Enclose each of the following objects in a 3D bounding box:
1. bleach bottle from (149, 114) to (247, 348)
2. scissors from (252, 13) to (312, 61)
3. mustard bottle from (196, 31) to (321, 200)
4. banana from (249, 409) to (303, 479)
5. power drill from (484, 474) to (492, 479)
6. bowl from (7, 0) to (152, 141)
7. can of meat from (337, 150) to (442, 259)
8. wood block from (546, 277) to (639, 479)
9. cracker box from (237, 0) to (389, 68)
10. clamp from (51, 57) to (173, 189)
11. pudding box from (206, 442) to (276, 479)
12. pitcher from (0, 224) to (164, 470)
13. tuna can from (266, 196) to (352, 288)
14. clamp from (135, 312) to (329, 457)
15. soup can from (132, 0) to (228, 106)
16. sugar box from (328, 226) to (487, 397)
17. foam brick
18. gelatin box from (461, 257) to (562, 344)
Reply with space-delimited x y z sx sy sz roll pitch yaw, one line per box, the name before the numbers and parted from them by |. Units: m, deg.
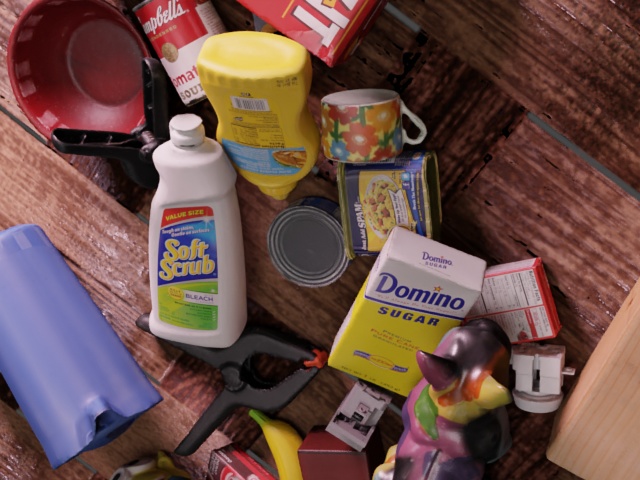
bleach bottle | -0.125 -0.009 1.029 0.103 0.068 0.251 10 130 13
scissors | -0.073 -0.221 0.983 0.202 0.016 0.096 23 112 10
mustard bottle | -0.048 -0.101 0.970 0.096 0.058 0.191 6 145 12
banana | -0.034 0.276 1.170 0.070 0.037 0.198 14 116 47
power drill | 0.136 0.338 1.118 0.188 0.057 0.184 -24 102 27
bowl | -0.221 -0.166 1.041 0.162 0.055 0.162 8 114 17
can of meat | 0.066 -0.034 0.989 0.084 0.057 0.102 0 112 18
wood block | 0.291 0.118 0.950 0.090 0.090 0.206 27 119 8
cracker box | -0.025 -0.275 0.906 0.214 0.072 0.164 36 112 3
clamp | -0.155 -0.101 0.998 0.120 0.171 0.039 -36 60 16
pudding box | -0.088 0.294 1.175 0.090 0.039 0.113 34 125 38
pitcher | -0.285 0.111 1.136 0.149 0.144 0.243 -35 85 29
tuna can | -0.007 0.001 1.043 0.086 0.033 0.086 8 114 17
clamp | -0.089 0.151 1.132 0.210 0.036 0.164 -5 102 21
soup can | -0.120 -0.184 0.989 0.069 0.068 0.102 -22 104 26
sugar box | 0.078 0.072 1.001 0.093 0.048 0.176 21 138 -2
foam brick | 0.024 0.230 1.118 0.078 0.053 0.051 -3 110 23
gelatin box | 0.174 0.060 1.004 0.089 0.030 0.073 -13 105 25
